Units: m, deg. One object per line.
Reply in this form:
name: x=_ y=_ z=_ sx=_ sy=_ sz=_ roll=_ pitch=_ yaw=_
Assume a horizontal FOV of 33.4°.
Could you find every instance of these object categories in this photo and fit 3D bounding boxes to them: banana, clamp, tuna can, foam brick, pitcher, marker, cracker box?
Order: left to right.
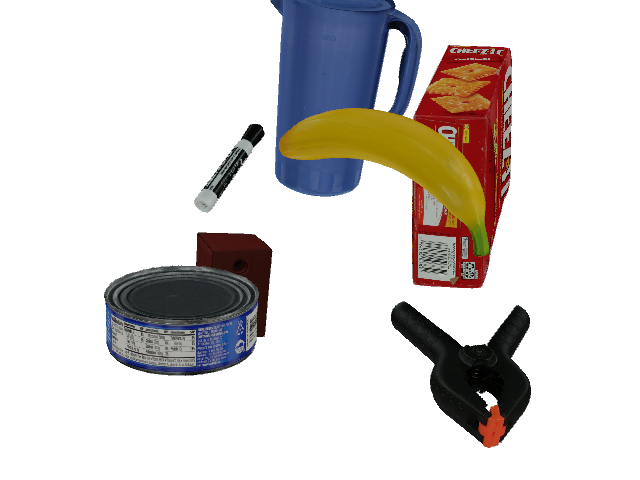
tuna can: x=-0.078 y=0.044 z=0.600 sx=0.086 sy=0.034 sz=0.086 roll=2 pitch=18 yaw=-1
foam brick: x=-0.075 y=0.037 z=0.890 sx=0.053 sy=0.078 sz=0.051 roll=-1 pitch=15 yaw=-21
marker: x=-0.090 y=-0.076 z=1.082 sx=0.020 sy=0.121 sz=0.020 roll=21 pitch=-36 yaw=16
pitcher: x=0.019 y=-0.179 z=1.287 sx=0.144 sy=0.243 sz=0.149 roll=-7 pitch=28 yaw=-26
banana: x=0.047 y=-0.059 z=0.771 sx=0.198 sy=0.070 sz=0.037 roll=31 pitch=18 yaw=34
cracker box: x=0.137 y=-0.075 z=1.000 sx=0.072 sy=0.164 sz=0.213 roll=4 pitch=27 yaw=14
clamp: x=0.135 y=0.101 z=0.871 sx=0.120 sy=0.039 sz=0.171 roll=-8 pitch=34 yaw=-9
